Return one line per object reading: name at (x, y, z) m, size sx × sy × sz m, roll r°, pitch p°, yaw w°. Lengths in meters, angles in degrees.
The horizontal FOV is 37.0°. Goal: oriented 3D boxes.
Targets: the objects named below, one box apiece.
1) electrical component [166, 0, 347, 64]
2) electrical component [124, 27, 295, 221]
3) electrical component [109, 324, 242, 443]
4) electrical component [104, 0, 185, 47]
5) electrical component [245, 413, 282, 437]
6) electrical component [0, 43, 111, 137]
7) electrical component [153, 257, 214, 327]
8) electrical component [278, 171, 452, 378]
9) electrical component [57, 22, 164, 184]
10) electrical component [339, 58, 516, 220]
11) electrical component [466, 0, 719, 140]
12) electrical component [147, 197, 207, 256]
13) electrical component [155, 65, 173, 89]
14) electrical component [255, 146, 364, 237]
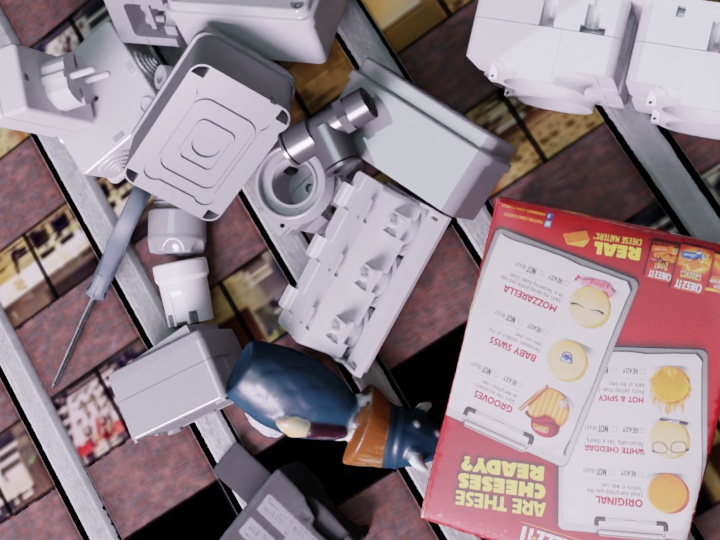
electrical component at (-0.065, -0.205, 0.754) m, size 0.109 × 0.056 × 0.108 m, roll 8°, pitch 65°, yaw 18°
electrical component at (-0.104, -0.101, 0.743) m, size 0.078 × 0.057 × 0.113 m, roll 28°, pitch 124°, yaw -22°
electrical component at (-0.134, 0.082, 0.781) m, size 0.096 × 0.062 × 0.061 m, roll -26°, pitch 81°, yaw 15°
electrical component at (-0.145, -0.210, 0.781) m, size 0.056 × 0.050 × 0.089 m, roll 8°, pitch 53°, yaw 18°
electrical component at (-0.052, 0.089, 0.769) m, size 0.035 × 0.035 × 0.061 m, roll 43°, pitch 98°, yaw 15°
electrical component at (-0.211, -0.128, 0.749) m, size 0.076 × 0.083 × 0.047 m, roll -13°, pitch 86°, yaw 18°
electrical component at (-0.129, 0.016, 0.794) m, size 0.040 × 0.040 × 0.046 m, roll -11°, pitch 91°, yaw 17°
electrical component at (0.000, 0.000, 0.734) m, size 0.121 × 0.063 × 0.079 m, roll -61°, pitch 33°, yaw 7°
electrical component at (-0.188, -0.126, 0.812) m, size 0.100 × 0.048 × 0.099 m, roll -36°, pitch 79°, yaw 15°
electrical component at (0.041, -0.088, 0.724) m, size 0.113 × 0.078 × 0.057 m, roll 35°, pitch 101°, yaw 16°
electrical component at (0.170, -0.129, 0.669) m, size 0.186 × 0.105 × 0.060 m, roll 13°, pitch 92°, yaw 18°
electrical component at (-0.135, -0.042, 0.796) m, size 0.043 × 0.043 × 0.062 m, roll -1°, pitch 86°, yaw 18°
electrical component at (-0.117, -0.135, 0.780) m, size 0.048 × 0.062 × 0.048 m, roll -6°, pitch 83°, yaw 53°
electrical component at (-0.040, -0.059, 0.759) m, size 0.078 × 0.057 × 0.058 m, roll -44°, pitch 76°, yaw 12°
